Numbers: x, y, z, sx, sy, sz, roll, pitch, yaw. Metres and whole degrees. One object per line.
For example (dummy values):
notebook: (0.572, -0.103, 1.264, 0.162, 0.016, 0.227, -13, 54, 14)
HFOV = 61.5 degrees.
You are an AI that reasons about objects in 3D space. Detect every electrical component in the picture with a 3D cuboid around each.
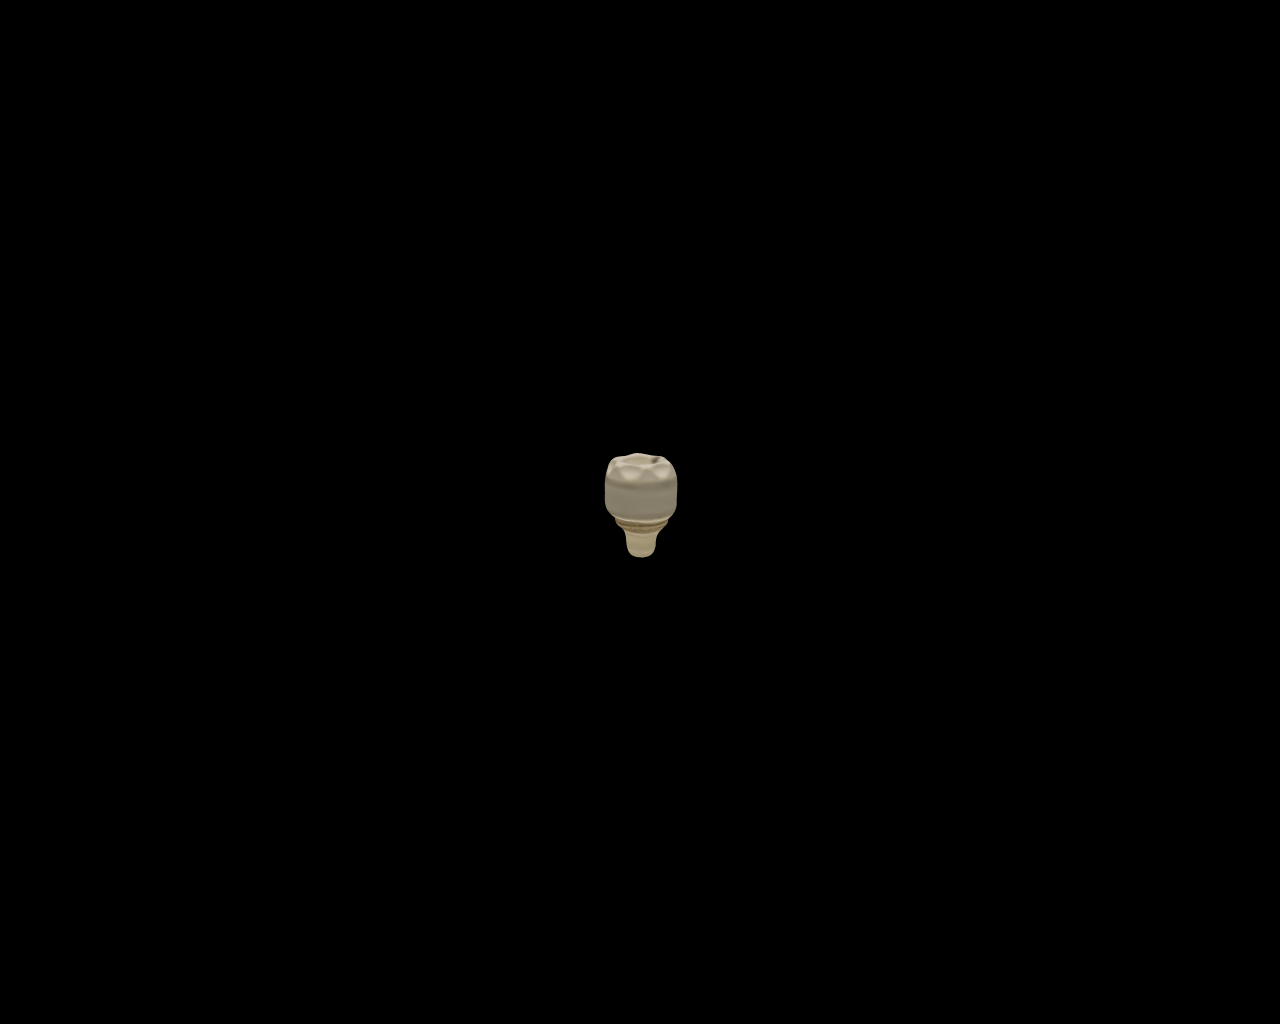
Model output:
electrical component: (0.001, -0.003, 0.650, 0.043, 0.062, 0.043, 0, 15, 0)
